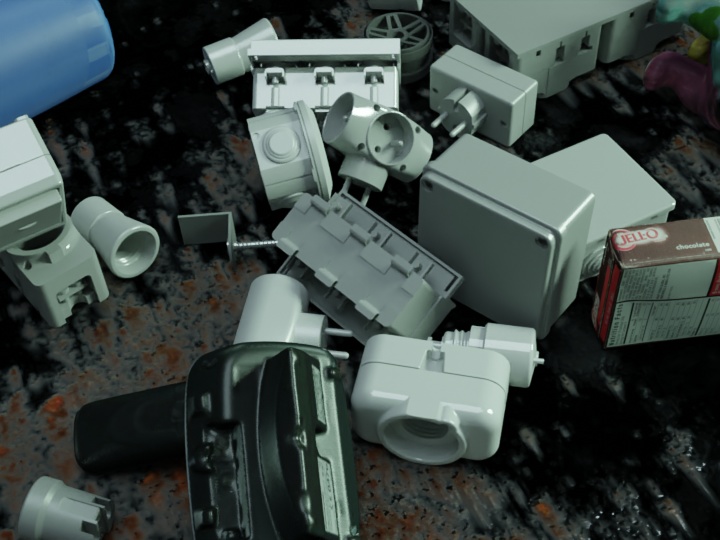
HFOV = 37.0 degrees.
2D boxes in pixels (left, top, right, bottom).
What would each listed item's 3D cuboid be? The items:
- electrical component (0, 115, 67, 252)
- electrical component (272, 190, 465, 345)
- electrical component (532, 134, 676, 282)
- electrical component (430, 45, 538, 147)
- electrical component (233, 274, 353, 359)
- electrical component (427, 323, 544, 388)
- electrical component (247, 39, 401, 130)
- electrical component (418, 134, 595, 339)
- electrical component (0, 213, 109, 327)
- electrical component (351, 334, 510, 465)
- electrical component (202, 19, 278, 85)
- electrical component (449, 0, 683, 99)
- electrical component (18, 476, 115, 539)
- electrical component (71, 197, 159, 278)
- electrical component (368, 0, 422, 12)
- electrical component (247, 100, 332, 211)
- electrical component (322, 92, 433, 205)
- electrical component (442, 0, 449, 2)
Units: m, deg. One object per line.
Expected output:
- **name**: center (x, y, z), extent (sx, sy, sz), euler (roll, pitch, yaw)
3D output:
- **electrical component**: center (-0.237, -0.050, 0.730), extent (0.062, 0.096, 0.061), euler (-26, 80, -19)
- **electrical component**: center (0.000, 0.000, 0.752), extent (0.121, 0.063, 0.078), euler (38, 89, 30)
- **electrical component**: center (0.170, -0.045, 0.800), extent (0.100, 0.048, 0.099), euler (-23, 51, -16)
- **electrical component**: center (0.090, -0.134, 0.884), extent (0.083, 0.047, 0.076), euler (31, 57, 26)
- **electrical component**: center (-0.045, 0.047, 0.735), extent (0.079, 0.043, 0.077), euler (6, 49, 8)
- **electrical component**: center (0.084, 0.055, 0.722), extent (0.078, 0.040, 0.040), euler (6, 49, 9)
- **electrical component**: center (-0.027, -0.153, 0.891), extent (0.121, 0.078, 0.063), euler (0, 78, 3)
- **electrical component**: center (0.098, -0.022, 0.745), extent (0.109, 0.108, 0.056), euler (29, 54, 25)
- **electrical component**: center (-0.232, -0.012, 0.788), extent (0.050, 0.055, 0.089), euler (-34, 55, -24)
- **electrical component**: center (0.045, 0.085, 0.689), extent (0.095, 0.053, 0.059), euler (8, 50, 10)
- **electrical component**: center (-0.106, -0.190, 0.948), extent (0.065, 0.044, 0.044), euler (-23, 51, -11)
- **electrical component**: center (0.183, -0.224, 0.949), extent (0.186, 0.060, 0.105), euler (-25, 52, -18)
- **electrical component**: center (-0.178, 0.150, 0.654), extent (0.046, 0.040, 0.040), euler (14, 51, 6)
- **electrical component**: center (-0.188, -0.028, 0.810), extent (0.044, 0.044, 0.065), euler (-37, 52, -26)
- **electrical component**: center (0.033, -0.269, 1.002), extent (0.047, 0.055, 0.055), euler (1, 49, 9)
- **electrical component**: center (-0.054, -0.087, 0.830), extent (0.051, 0.080, 0.080), euler (-15, 50, -3)
- **electrical component**: center (0.007, -0.086, 0.836), extent (0.044, 0.077, 0.079), euler (15, 82, 62)
- **electrical component**: center (0.087, -0.288, 1.014), extent (0.045, 0.055, 0.045), euler (-1, 49, 2)
